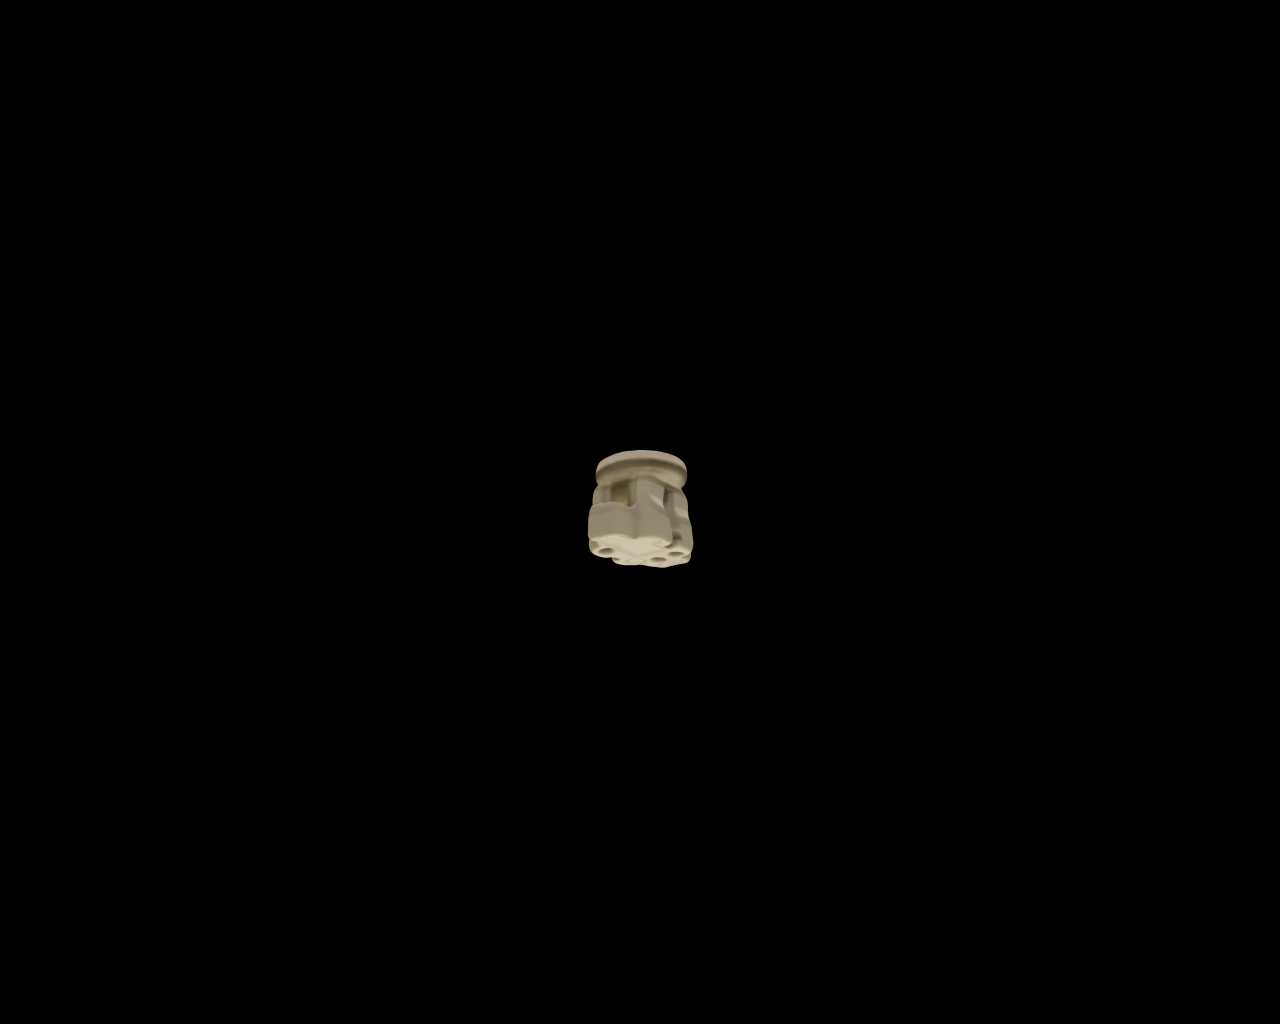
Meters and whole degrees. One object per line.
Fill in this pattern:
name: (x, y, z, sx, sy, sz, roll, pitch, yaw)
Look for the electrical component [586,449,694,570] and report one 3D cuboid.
electrical component: (0.001, -0.003, 0.650, 0.058, 0.057, 0.078, -14, -24, 33)
